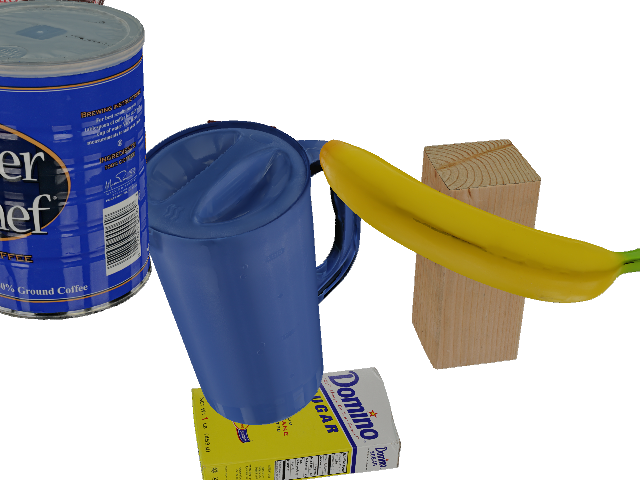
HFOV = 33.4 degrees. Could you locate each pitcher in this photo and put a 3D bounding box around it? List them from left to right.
[{"bbox_3d":[-0.052,0.032,0.851,0.149,0.243,0.145,9,47,17],"label":"pitcher"}]

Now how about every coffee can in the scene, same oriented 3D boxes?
[{"bbox_3d":[-0.142,-0.044,0.563,0.103,0.140,0.103,2,29,-1],"label":"coffee can"}]

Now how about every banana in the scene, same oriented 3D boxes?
[{"bbox_3d":[0.075,-0.008,0.581,0.198,0.037,0.069,23,20,19],"label":"banana"}]

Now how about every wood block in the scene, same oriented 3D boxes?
[{"bbox_3d":[0.148,0.015,1.050,0.090,0.206,0.090,-6,32,-10],"label":"wood block"}]

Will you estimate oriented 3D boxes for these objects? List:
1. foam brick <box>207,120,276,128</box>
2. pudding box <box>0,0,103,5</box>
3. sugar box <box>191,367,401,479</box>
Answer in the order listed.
[{"bbox_3d":[-0.087,-0.093,1.147,0.078,0.051,0.053,5,31,-4],"label":"foam brick"},{"bbox_3d":[-0.230,-0.221,0.913,0.090,0.039,0.113,7,36,-5],"label":"pudding box"},{"bbox_3d":[-0.024,0.168,0.961,0.176,0.048,0.093,-8,43,-8],"label":"sugar box"}]
